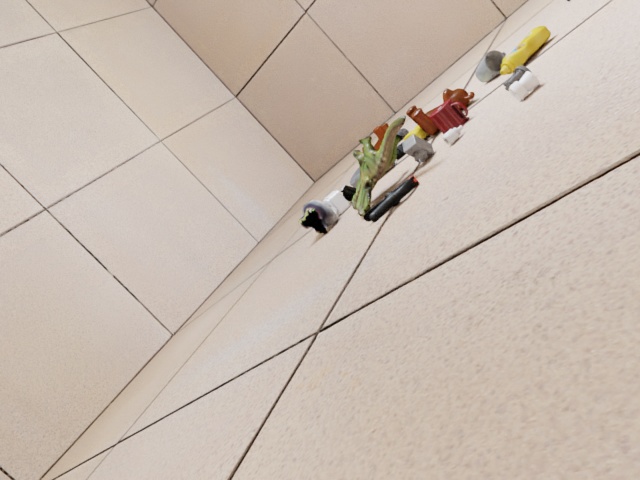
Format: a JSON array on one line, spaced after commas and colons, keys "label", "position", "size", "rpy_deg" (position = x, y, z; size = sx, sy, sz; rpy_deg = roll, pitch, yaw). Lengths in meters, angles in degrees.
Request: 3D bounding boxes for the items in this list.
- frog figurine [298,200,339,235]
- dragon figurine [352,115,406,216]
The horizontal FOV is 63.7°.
[{"label": "frog figurine", "position": [0.006, -0.093, 1.855], "size": [0.137, 0.121, 0.162], "rpy_deg": [-2, 17, 24]}, {"label": "dragon figurine", "position": [0.161, -0.185, 1.503], "size": [0.406, 0.122, 0.245], "rpy_deg": [128, 151, -77]}]
